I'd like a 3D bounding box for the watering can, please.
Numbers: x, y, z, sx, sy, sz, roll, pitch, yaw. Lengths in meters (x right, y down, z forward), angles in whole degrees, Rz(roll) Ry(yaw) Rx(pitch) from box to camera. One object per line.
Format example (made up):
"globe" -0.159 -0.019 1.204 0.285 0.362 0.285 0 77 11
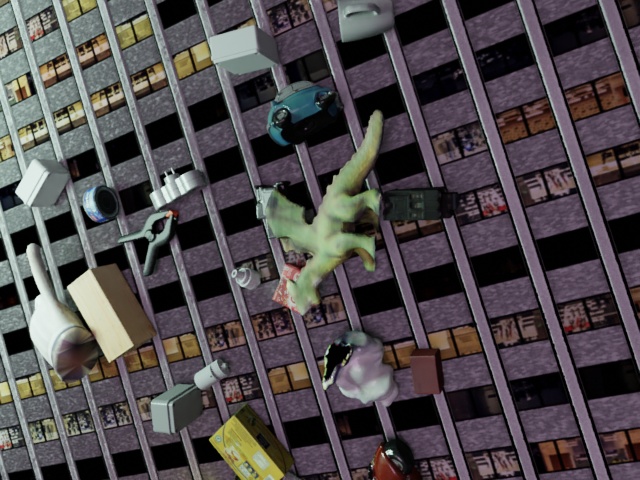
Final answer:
"watering can" -0.629 0.194 1.230 0.226 0.105 0.340 28 126 36

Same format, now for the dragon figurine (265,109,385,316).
"dragon figurine" 0.003 -0.051 1.023 0.243 0.123 0.408 4 95 12

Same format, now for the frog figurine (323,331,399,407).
"frog figurine" 0.093 0.263 1.054 0.158 0.124 0.137 24 95 -21
